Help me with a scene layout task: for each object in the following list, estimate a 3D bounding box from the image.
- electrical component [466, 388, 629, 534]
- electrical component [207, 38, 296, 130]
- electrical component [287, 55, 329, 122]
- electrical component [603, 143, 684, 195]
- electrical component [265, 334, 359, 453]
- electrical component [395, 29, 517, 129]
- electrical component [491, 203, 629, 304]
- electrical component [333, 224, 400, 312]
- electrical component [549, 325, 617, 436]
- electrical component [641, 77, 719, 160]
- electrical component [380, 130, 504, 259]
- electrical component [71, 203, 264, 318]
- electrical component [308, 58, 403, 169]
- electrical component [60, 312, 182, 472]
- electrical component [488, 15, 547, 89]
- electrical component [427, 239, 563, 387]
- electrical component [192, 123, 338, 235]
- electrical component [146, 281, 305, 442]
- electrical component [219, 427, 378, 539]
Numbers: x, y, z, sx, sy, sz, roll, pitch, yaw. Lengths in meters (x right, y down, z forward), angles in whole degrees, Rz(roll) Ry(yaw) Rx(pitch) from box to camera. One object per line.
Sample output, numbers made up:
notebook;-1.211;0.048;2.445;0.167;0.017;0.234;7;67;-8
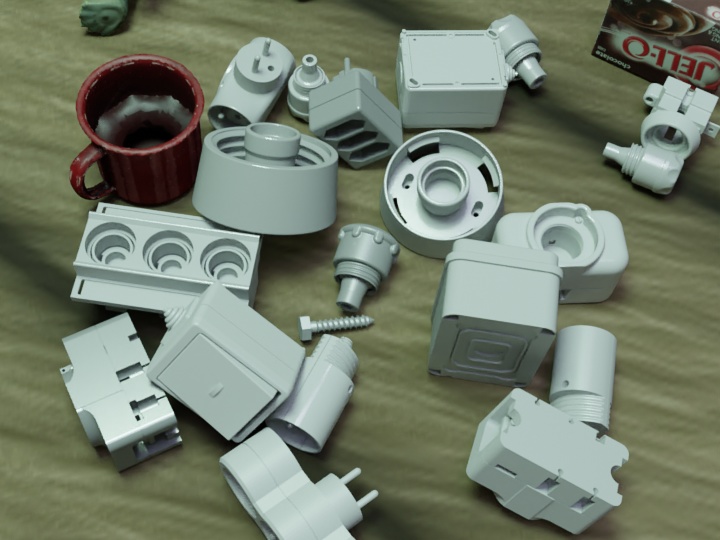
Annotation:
electrical component;0.122;0.129;0.714;0.089;0.055;0.050;29;47;-5
electrical component;-0.083;-0.154;0.855;0.044;0.079;0.077;27;62;-1
electrical component;-0.041;-0.149;0.865;0.035;0.061;0.035;2;60;-3
electrical component;0.226;-0.086;0.863;0.061;0.035;0.035;24;62;12
electrical component;-0.027;0.081;0.747;0.043;0.043;0.081;25;62;10
electrical component;0.079;-0.153;0.876;0.096;0.061;0.061;-1;60;-5
electrical component;0.147;-0.011;0.802;0.095;0.059;0.053;-2;61;-5
electrical component;0.000;0.000;0.795;0.048;0.048;0.062;17;68;6
electrical component;0.156;0.085;0.757;0.043;0.043;0.081;11;61;3
electrical component;0.259;-0.120;0.879;0.066;0.048;0.055;26;55;11
electrical component;0.064;-0.058;0.834;0.099;0.064;0.099;-1;73;2
electrical component;-0.135;0.001;0.773;0.121;0.063;0.078;8;60;1
electrical component;-0.004;-0.132;0.849;0.047;0.066;0.076;-20;56;27
electrical component;-0.166;0.084;0.732;0.056;0.050;0.089;-23;65;-16
electrical component;0.133;-0.180;0.905;0.043;0.043;0.062;-26;67;-17
electrical component;0.091;0.031;0.743;0.078;0.113;0.057;9;64;1
electrical component;-0.067;-0.074;0.792;0.108;0.060;0.108;8;23;-3
electrical component;-0.095;0.060;0.715;0.096;0.062;0.061;39;28;-12
electrical component;-0.023;0.157;0.699;0.074;0.052;0.138;-32;67;-20
